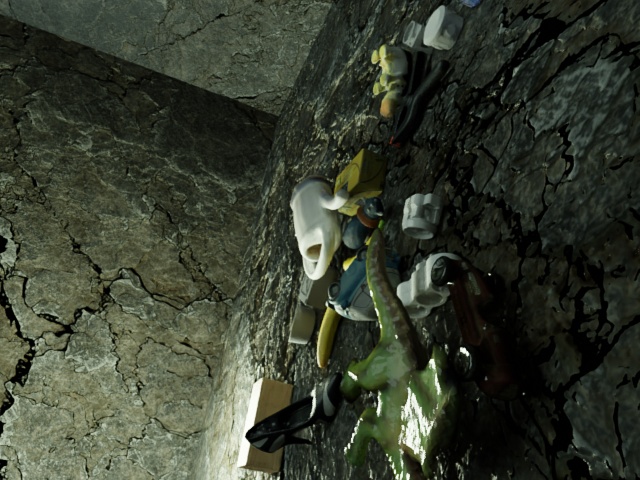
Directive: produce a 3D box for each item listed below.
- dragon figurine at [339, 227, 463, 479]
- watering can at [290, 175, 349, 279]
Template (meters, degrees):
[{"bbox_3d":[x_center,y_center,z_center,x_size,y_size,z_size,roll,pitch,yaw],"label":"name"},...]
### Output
[{"bbox_3d":[0.112,0.168,0.619,0.122,0.414,0.240,-1,-11,-16],"label":"dragon figurine"},{"bbox_3d":[0.004,-0.059,1.182,0.104,0.229,0.339,0,-38,-16],"label":"watering can"}]
